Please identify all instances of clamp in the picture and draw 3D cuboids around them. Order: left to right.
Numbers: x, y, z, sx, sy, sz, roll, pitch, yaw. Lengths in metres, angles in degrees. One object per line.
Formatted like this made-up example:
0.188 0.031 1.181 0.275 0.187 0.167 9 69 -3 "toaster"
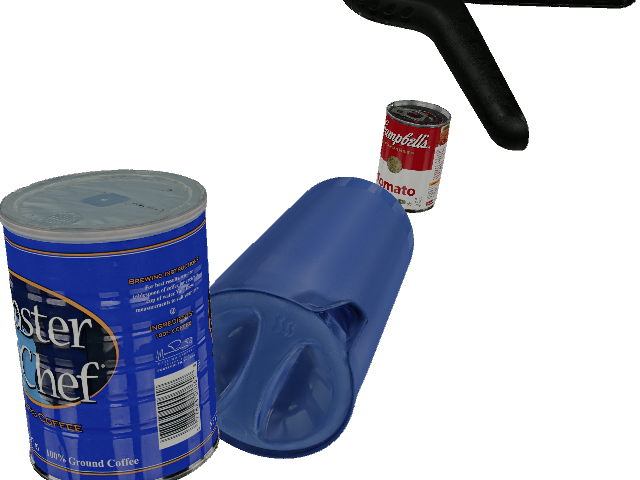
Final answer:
0.075 -0.147 0.657 0.210 0.164 0.036 26 -33 10 "clamp"

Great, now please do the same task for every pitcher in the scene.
-0.015 0.048 0.810 0.149 0.145 0.242 12 28 14 "pitcher"

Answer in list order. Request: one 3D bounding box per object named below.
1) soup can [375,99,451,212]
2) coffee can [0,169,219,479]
0.096 -0.089 1.128 0.068 0.102 0.068 6 29 -3 "soup can"
-0.107 0.044 0.556 0.103 0.140 0.103 -1 19 0 "coffee can"
